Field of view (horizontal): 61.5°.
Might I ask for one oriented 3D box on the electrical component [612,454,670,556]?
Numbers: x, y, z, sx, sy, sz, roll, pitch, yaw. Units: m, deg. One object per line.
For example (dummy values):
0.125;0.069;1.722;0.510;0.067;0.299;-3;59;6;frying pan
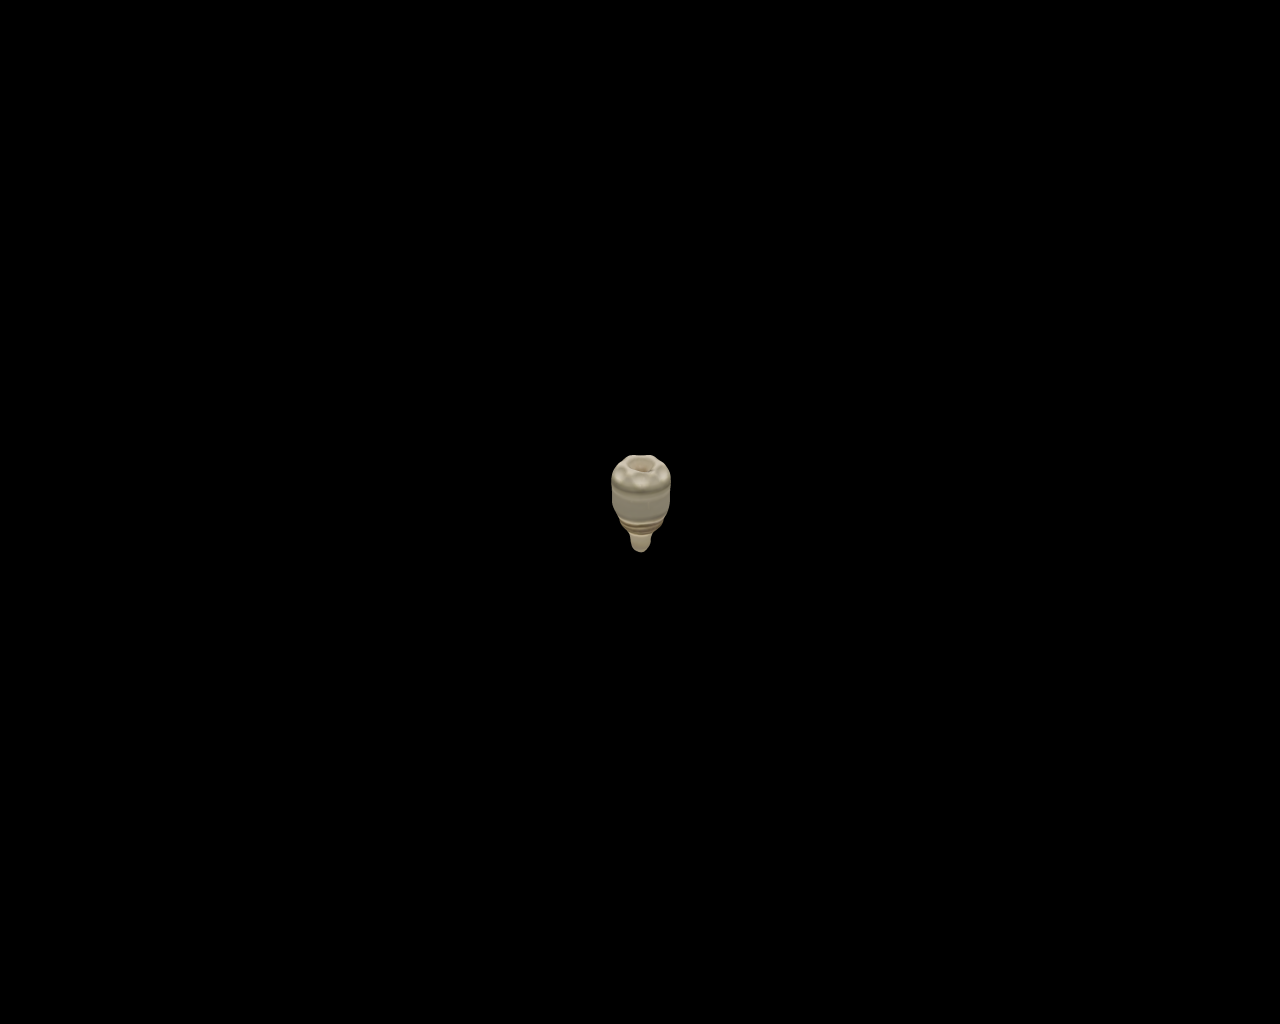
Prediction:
0.001;-0.003;0.650;0.035;0.061;0.035;0;28;0;electrical component
